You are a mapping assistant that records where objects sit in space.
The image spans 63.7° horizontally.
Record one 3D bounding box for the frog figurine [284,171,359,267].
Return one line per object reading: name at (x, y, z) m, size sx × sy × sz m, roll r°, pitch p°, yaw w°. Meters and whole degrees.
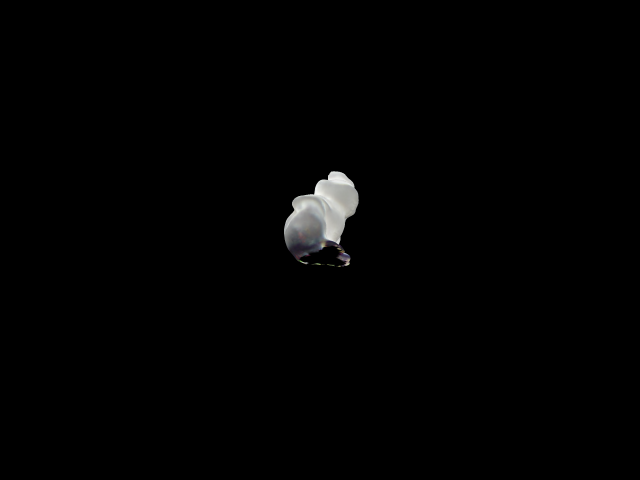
frog figurine at (0.003, -0.043, 0.850) m, size 0.122 × 0.162 × 0.136 m, roll -13°, pitch -26°, yaw 29°
